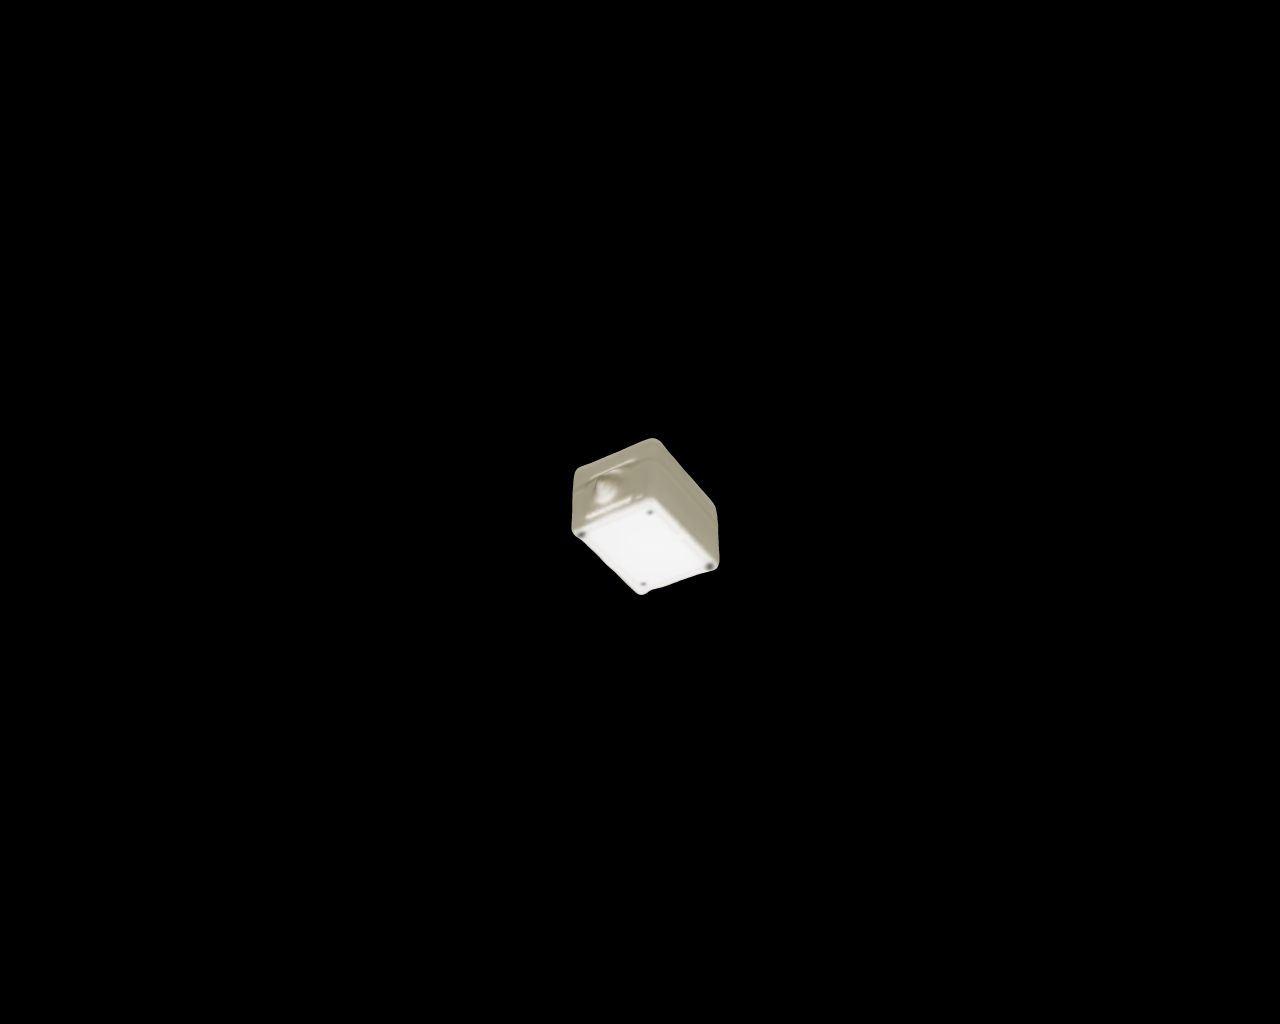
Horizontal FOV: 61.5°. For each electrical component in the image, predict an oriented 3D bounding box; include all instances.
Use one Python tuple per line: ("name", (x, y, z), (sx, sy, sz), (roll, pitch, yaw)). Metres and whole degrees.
("electrical component", (0.001, -0.003, 0.650), (0.061, 0.061, 0.096), (-22, -45, 24))
